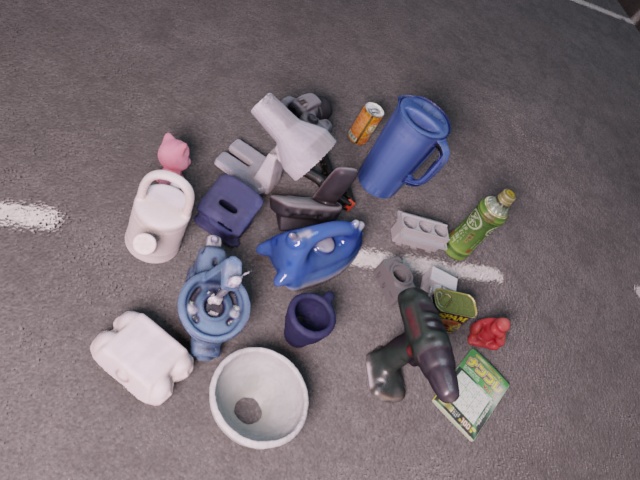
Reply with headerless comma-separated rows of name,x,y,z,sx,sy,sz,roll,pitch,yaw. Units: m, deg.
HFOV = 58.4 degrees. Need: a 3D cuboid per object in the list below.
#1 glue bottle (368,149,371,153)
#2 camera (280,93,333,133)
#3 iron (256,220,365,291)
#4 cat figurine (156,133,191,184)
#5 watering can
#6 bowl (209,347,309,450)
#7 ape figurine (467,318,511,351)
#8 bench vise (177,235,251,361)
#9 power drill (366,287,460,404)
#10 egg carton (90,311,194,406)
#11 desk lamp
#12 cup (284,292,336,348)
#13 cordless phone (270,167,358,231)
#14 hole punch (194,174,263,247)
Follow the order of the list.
glue bottle,0.181,-0.273,1.429,0.037,0.173,0.078,37,47,2
camera,-0.017,-0.301,1.394,0.143,0.100,0.137,47,48,10
iron,0.011,0.004,1.151,0.259,0.141,0.118,-16,65,-36
cat figurine,-0.288,-0.141,1.118,0.067,0.117,0.127,11,52,-20
watering can,-0.276,-0.043,0.999,0.101,0.194,0.172,5,54,-25
bowl,-0.107,0.266,0.937,0.168,0.074,0.167,14,51,-18
ape figurine,0.372,0.195,1.234,0.077,0.092,0.076,48,49,12
bench vise,-0.181,0.069,0.948,0.122,0.219,0.207,-8,60,-32
power drill,0.165,0.213,1.031,0.076,0.208,0.229,9,53,-22
egg carton,-0.281,0.187,0.908,0.150,0.069,0.107,38,47,3
desk lamp,-0.092,-0.190,1.193,0.203,0.213,0.118,34,47,-1
cup,-0.022,0.149,1.057,0.091,0.095,0.118,40,48,5
cordless phone,-0.012,-0.099,1.187,0.148,0.185,0.094,0,56,-28
hole punch,-0.179,-0.059,1.132,0.108,0.091,0.101,34,47,-1
